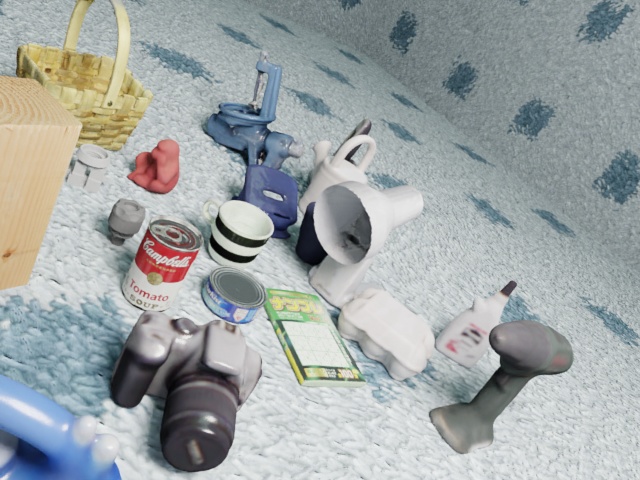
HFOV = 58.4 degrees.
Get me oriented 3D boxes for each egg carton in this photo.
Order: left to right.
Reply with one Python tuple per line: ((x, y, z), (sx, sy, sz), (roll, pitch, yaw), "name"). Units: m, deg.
((0.102, 0.140, 0.869), (0.150, 0.069, 0.107), (37, 25, 12), "egg carton")

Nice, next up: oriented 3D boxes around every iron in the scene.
((-0.230, 0.145, 0.399), (0.259, 0.141, 0.118), (24, 26, -17), "iron")

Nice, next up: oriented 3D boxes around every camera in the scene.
((-0.127, 0.144, 0.565), (0.143, 0.100, 0.136), (23, 26, -18), "camera")

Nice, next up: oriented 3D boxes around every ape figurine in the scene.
((-0.255, -0.122, 0.918), (0.076, 0.092, 0.077), (10, 32, -38), "ape figurine")

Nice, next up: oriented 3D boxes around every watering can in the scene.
((0.038, -0.131, 1.145), (0.172, 0.194, 0.101), (38, 26, 15), "watering can")

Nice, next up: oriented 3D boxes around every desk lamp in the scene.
((0.066, 0.003, 0.909), (0.117, 0.213, 0.204), (45, 28, 27), "desk lamp")

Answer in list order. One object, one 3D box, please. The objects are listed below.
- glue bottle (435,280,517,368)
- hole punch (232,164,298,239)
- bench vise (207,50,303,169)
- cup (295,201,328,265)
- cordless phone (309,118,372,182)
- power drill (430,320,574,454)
((0.268, 0.132, 0.948), (0.078, 0.173, 0.037), (30, 25, -3), "glue bottle")
((-0.089, -0.068, 1.007), (0.109, 0.091, 0.101), (17, 29, -29), "hole punch")
((-0.110, -0.261, 1.185), (0.207, 0.219, 0.121), (28, 25, -7), "bench vise")
((0.009, 0.004, 0.983), (0.117, 0.095, 0.092), (42, 27, 20), "cup")
((0.055, -0.178, 1.260), (0.094, 0.185, 0.147), (24, 26, -15), "cordless phone")
((0.246, 0.191, 0.774), (0.230, 0.208, 0.075), (5, 36, -44), "power drill")
